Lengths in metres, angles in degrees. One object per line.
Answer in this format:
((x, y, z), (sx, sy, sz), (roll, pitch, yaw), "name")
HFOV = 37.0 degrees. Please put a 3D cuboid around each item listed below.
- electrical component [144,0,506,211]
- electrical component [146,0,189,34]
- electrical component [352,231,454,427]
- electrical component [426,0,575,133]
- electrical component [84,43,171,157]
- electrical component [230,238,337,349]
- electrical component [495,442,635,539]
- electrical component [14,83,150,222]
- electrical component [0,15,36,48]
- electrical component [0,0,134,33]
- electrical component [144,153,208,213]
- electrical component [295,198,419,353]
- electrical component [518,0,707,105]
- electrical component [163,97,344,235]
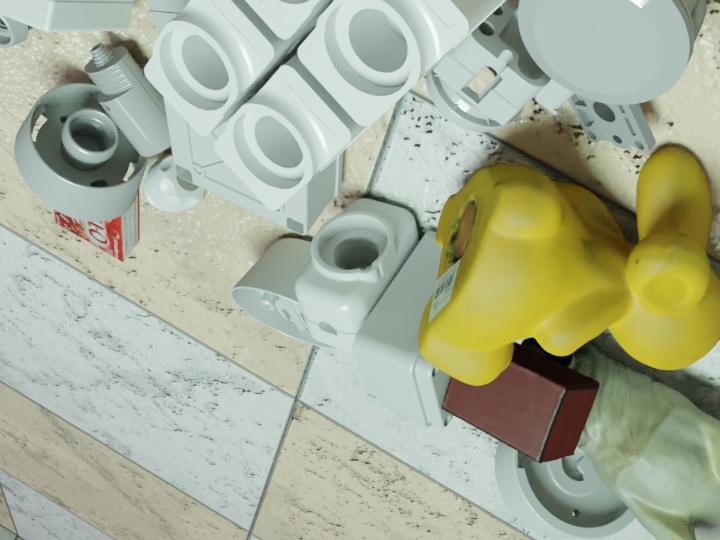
((-0.024, -0.115, 0.525), (0.105, 0.060, 0.186), (47, 141, -5), "electrical component")
((-0.081, -0.172, 0.608), (0.083, 0.047, 0.075), (13, 137, 30), "electrical component")
((0.052, 0.040, 0.724), (0.057, 0.113, 0.078), (19, 147, 28), "electrical component")
((0.069, -0.107, 0.552), (0.078, 0.058, 0.057), (37, 147, -6), "electrical component")
((-0.161, -0.124, 0.756), (0.043, 0.043, 0.081), (2, 138, 42), "electrical component")
((-0.046, 0.024, 0.841), (0.099, 0.064, 0.099), (24, 149, 16), "electrical component")
((0.152, 0.146, 0.796), (0.108, 0.108, 0.060), (34, 156, -2), "electrical component")
((-0.205, -0.087, 0.802), (0.099, 0.099, 0.064), (37, 143, -7), "electrical component")
((-0.234, -0.183, 0.726), (0.048, 0.055, 0.066), (-6, 132, 47), "electrical component")
((-0.176, -0.189, 0.656), (0.047, 0.083, 0.075), (23, 110, 17), "electrical component")
((-0.145, -0.065, 0.827), (0.043, 0.043, 0.062), (46, 149, -21), "electrical component")
((0.000, 0.000, 0.732), (0.054, 0.095, 0.059), (18, 146, 25), "electrical component")
((0.118, -0.120, 0.493), (0.080, 0.051, 0.080), (24, 149, 16), "electrical component")
((-0.068, -0.091, 0.704), (0.109, 0.056, 0.108), (25, 149, 13), "electrical component")
